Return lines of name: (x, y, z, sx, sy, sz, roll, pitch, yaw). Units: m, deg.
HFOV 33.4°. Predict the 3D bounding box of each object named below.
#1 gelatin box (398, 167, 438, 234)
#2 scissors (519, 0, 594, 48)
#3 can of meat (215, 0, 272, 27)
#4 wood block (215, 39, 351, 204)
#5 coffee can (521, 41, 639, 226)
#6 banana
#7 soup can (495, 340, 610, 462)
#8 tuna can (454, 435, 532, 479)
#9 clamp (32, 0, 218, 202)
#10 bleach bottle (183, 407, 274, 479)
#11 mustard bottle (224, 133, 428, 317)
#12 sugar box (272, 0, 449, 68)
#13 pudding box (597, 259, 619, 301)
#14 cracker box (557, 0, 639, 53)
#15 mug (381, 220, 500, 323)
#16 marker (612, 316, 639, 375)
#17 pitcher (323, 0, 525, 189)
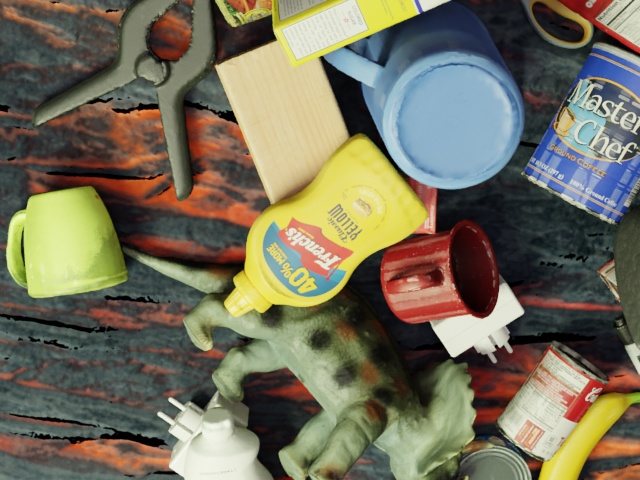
gelatin box: (0.092, -0.050, 1.000, 0.030, 0.089, 0.073, 1, 102, -3)
scissors: (0.186, -0.260, 0.994, 0.201, 0.016, 0.096, 38, 97, -9)
can of meat: (-0.055, -0.239, 0.949, 0.084, 0.102, 0.057, -18, 74, 5)
wood block: (-0.016, -0.084, 0.990, 0.091, 0.090, 0.206, -21, 102, 2)
coffee can: (0.266, -0.098, 0.988, 0.102, 0.103, 0.140, 27, 100, -7)
banana: (0.264, 0.232, 1.095, 0.069, 0.037, 0.198, 27, 100, -6)
soup can: (0.230, 0.160, 1.062, 0.068, 0.068, 0.102, 32, 100, -8)
tuna can: (0.172, 0.245, 1.097, 0.086, 0.034, 0.086, 0, 102, -2)
clamp: (-0.149, -0.150, 0.998, 0.164, 0.036, 0.210, 34, 99, -9)
bleach bottle: (-0.071, 0.272, 1.048, 0.102, 0.068, 0.251, -10, 117, -2)
mustard bottle: (-0.006, 0.001, 0.933, 0.192, 0.058, 0.096, -39, 102, 6)
sugar box: (0.048, -0.209, 0.874, 0.176, 0.093, 0.048, -19, 125, 11)
pudding box: (0.325, 0.072, 1.034, 0.039, 0.090, 0.113, -36, 101, 4)
cracker box: (0.306, -0.236, 0.934, 0.213, 0.072, 0.164, 30, 57, -7)
mug: (0.105, 0.036, 0.996, 0.082, 0.117, 0.093, -13, 91, 36)
marker: (0.330, 0.129, 1.083, 0.020, 0.020, 0.121, -30, 102, 5)
pitcher: (0.090, -0.129, 0.904, 0.149, 0.243, 0.145, -21, 107, 8)
